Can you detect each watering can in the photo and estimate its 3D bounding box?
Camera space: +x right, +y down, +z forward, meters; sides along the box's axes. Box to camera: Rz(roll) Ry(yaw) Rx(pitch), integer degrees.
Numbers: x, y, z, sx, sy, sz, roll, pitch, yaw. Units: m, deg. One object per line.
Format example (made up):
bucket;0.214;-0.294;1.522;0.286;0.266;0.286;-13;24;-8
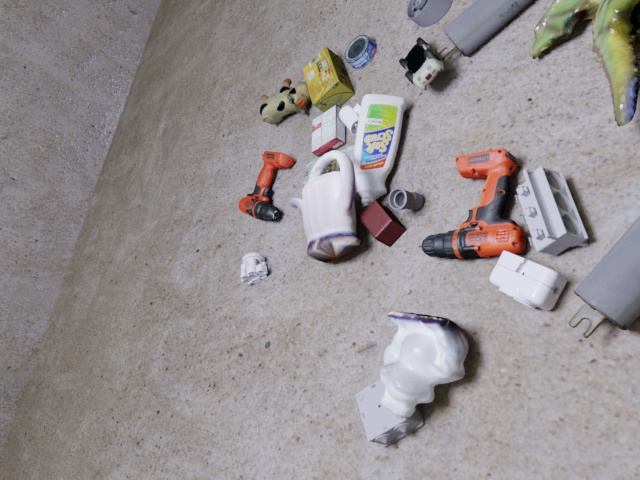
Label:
watering can;0.003;-0.057;1.137;0.343;0.104;0.227;141;127;-64

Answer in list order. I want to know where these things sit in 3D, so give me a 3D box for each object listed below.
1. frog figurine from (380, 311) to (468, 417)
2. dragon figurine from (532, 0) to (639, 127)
frog figurine;0.162;0.198;0.815;0.137;0.122;0.160;3;83;33
dragon figurine;0.460;-0.360;0.857;0.413;0.121;0.243;-66;21;-9
